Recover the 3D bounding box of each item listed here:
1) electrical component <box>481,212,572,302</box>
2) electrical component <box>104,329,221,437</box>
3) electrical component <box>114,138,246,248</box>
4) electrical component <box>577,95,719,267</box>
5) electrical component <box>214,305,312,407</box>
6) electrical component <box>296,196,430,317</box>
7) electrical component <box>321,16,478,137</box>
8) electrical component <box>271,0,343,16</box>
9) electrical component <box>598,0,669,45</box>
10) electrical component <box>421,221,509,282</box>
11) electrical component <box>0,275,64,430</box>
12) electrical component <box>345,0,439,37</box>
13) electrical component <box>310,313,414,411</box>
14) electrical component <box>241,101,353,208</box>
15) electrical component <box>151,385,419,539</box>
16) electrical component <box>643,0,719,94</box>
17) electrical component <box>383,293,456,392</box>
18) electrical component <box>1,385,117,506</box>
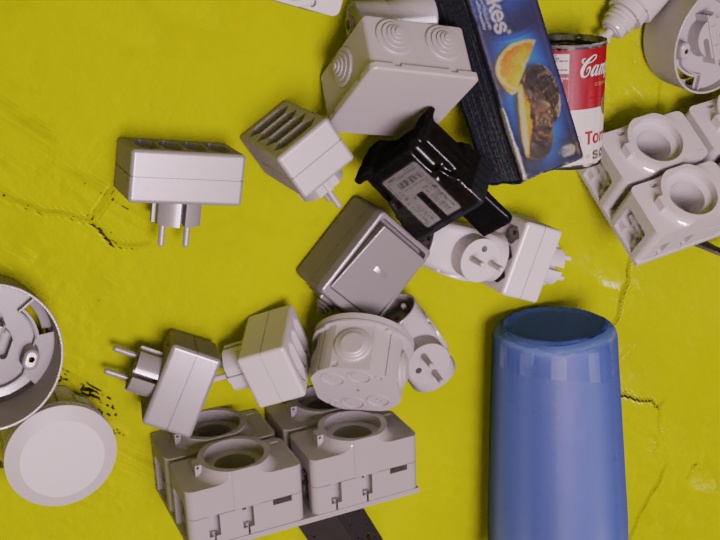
[{"bbox_3d":[0.152,-0.009,0.936,0.077,0.047,0.065,13,101,-30],"label":"electrical component"},{"bbox_3d":[-0.155,0.080,0.818,0.077,0.047,0.065,21,97,-16],"label":"electrical component"},{"bbox_3d":[-0.133,-0.053,0.782,0.083,0.047,0.075,0,107,-26],"label":"electrical component"},{"bbox_3d":[0.301,-0.088,0.940,0.186,0.105,0.060,-18,157,-20],"label":"electrical component"},{"bbox_3d":[-0.083,0.072,0.843,0.077,0.065,0.047,-16,117,12],"label":"electrical component"},{"bbox_3d":[0.000,0.000,0.857,0.062,0.061,0.096,39,88,-31],"label":"electrical component"},{"bbox_3d":[0.026,-0.143,0.803,0.100,0.100,0.048,1,66,-26],"label":"electrical component"},{"bbox_3d":[-0.044,-0.262,0.746,0.089,0.062,0.150,9,103,-28],"label":"electrical component"},{"bbox_3d":[0.229,-0.222,0.905,0.078,0.040,0.040,-49,120,-4],"label":"electrical component"},{"bbox_3d":[0.089,-0.013,0.885,0.077,0.079,0.044,13,101,-29],"label":"electrical component"},{"bbox_3d":[-0.259,0.054,0.747,0.099,0.064,0.099,-8,111,-23],"label":"electrical component"},{"bbox_3d":[0.022,-0.187,0.816,0.065,0.044,0.044,-7,110,-19],"label":"electrical component"},{"bbox_3d":[0.000,0.072,0.841,0.080,0.080,0.051,33,50,-31],"label":"electrical component"},{"bbox_3d":[-0.038,-0.077,0.799,0.047,0.083,0.075,-40,120,-9],"label":"electrical component"},{"bbox_3d":[-0.060,0.148,0.852,0.186,0.105,0.060,-11,111,-23],"label":"electrical component"},{"bbox_3d":[0.298,-0.203,0.930,0.099,0.064,0.099,-8,110,-23],"label":"electrical component"},{"bbox_3d":[0.051,0.068,0.894,0.044,0.079,0.077,-34,119,-2],"label":"electrical component"},{"bbox_3d":[-0.225,0.129,0.797,0.080,0.051,0.080,-8,111,-23],"label":"electrical component"}]
